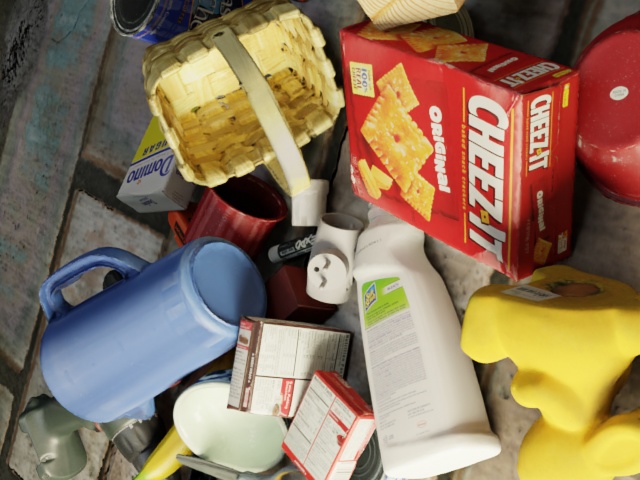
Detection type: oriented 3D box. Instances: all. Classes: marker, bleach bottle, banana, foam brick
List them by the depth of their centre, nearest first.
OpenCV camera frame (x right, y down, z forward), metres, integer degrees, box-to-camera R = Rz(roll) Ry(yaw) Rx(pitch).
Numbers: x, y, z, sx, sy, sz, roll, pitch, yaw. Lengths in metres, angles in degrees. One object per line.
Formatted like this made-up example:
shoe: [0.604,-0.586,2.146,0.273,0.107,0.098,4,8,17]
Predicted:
bleach bottle: [0.083,0.075,0.940,0.103,0.067,0.251,-29,60,38]
foam brick: [-0.032,0.068,1.071,0.078,0.052,0.051,-44,52,32]
marker: [-0.007,0.001,1.082,0.121,0.020,0.020,-20,68,44]
banana: [-0.135,0.194,1.154,0.037,0.069,0.198,36,101,6]

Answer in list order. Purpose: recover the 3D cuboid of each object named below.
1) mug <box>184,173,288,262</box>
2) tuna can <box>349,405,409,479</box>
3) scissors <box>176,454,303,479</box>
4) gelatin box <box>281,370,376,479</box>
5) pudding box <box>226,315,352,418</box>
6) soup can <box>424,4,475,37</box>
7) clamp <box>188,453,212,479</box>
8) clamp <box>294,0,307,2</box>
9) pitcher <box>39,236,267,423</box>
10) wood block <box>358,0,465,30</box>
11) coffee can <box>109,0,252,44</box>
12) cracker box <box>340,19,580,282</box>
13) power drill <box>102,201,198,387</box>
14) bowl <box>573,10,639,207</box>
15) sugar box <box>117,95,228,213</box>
mug: [-0.095,-0.024,1.139,0.082,0.093,0.117,-61,24,27]
tuna can: [0.044,0.194,0.979,0.086,0.033,0.086,-12,74,46]
scissors: [-0.059,0.256,1.053,0.202,0.016,0.096,-8,105,40]
gelatin box: [0.009,0.175,0.972,0.073,0.030,0.089,41,113,46]
pudding box: [-0.028,0.123,1.013,0.039,0.113,0.090,6,86,51]
soup can: [0.083,-0.181,0.983,0.102,0.068,0.068,-15,71,44]
clamp: [-0.137,0.315,1.124,0.120,0.039,0.171,-112,33,-83]
clamp: [-0.053,-0.352,1.187,0.165,0.036,0.210,-49,53,28]
pitcher: [-0.175,0.081,1.088,0.243,0.149,0.145,-31,56,38]
wood block: [0.105,-0.280,0.885,0.091,0.090,0.206,-2,46,47]
coffee can: [-0.149,-0.261,1.197,0.103,0.140,0.103,-12,74,46]
cracker box: [0.108,-0.083,0.883,0.214,0.072,0.164,32,137,46]
power drill: [-0.178,0.049,1.234,0.185,0.057,0.188,52,123,35]
bowl: [0.241,-0.107,0.806,0.162,0.055,0.162,-11,74,46]
sugar box: [-0.159,-0.117,1.210,0.094,0.048,0.176,-3,58,47]
